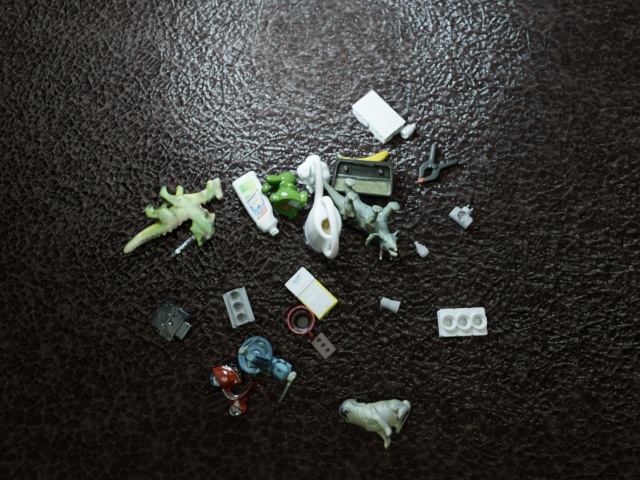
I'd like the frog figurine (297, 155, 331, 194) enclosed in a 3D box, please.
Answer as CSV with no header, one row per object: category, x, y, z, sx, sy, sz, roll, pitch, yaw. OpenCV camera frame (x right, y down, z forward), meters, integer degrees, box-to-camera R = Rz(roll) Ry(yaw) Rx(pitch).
frog figurine,-0.021,-0.252,1.901,0.123,0.157,0.139,0,73,1

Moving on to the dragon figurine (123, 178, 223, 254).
dragon figurine,-0.505,-0.068,1.889,0.243,0.120,0.414,30,77,8

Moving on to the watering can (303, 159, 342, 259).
watering can,0.006,-0.092,1.823,0.104,0.220,0.353,-5,70,-19
